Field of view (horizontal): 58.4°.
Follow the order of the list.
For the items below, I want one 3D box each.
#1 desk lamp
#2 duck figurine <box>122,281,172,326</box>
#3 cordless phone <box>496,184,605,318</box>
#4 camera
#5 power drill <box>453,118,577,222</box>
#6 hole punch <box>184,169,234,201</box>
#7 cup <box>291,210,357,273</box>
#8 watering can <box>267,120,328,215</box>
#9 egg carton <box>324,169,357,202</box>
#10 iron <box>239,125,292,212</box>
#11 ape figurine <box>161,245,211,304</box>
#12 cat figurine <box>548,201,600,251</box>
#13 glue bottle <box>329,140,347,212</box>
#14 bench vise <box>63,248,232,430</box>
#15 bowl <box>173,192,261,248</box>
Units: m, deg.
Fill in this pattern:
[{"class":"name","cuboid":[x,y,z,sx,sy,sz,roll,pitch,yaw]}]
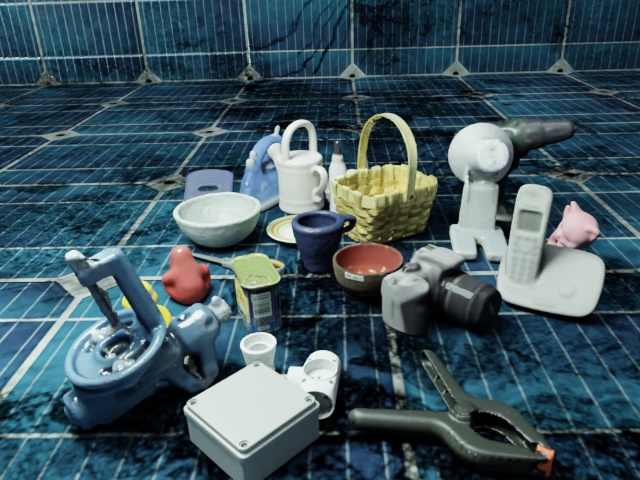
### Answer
[{"class":"desk lamp","cuboid":[0.299,-0.097,1.050,0.118,0.214,0.203,1,25,7]},{"class":"duck figurine","cuboid":[-0.257,0.097,0.825,0.078,0.086,0.104,-13,27,-22]},{"class":"cordless phone","cuboid":[0.344,0.015,0.844,0.147,0.185,0.094,11,28,24]},{"class":"camera","cuboid":[0.180,0.074,0.827,0.143,0.101,0.136,-23,33,-38]},{"class":"power drill","cuboid":[0.380,-0.146,1.155,0.229,0.208,0.076,9,28,22]},{"class":"hole punch","cuboid":[-0.233,-0.096,1.225,0.108,0.091,0.101,-3,25,-3]},{"class":"cup","cuboid":[0.009,0.004,0.995,0.118,0.095,0.091,-12,27,-21]},{"class":"watering can","cuboid":[-0.050,-0.163,1.235,0.172,0.194,0.101,10,28,24]},{"class":"egg carton","cuboid":[0.090,-0.105,1.250,0.149,0.069,0.107,13,29,29]},{"class":"iron","cuboid":[-0.128,-0.164,1.304,0.118,0.141,0.258,5,26,14]},{"class":"ape figurine","cuboid":[-0.215,0.050,0.913,0.078,0.092,0.076,-8,26,-12]},{"class":"cat figurine","cuboid":[0.435,-0.015,0.981,0.067,0.118,0.128,3,26,10]},{"class":"glue bottle","cuboid":[0.036,-0.118,1.159,0.037,0.173,0.078,-5,25,-6]},{"class":"bench vise","cuboid":[-0.213,0.092,0.675,0.121,0.220,0.208,15,30,32]},{"class":"bowl","cuboid":[-0.193,-0.030,1.103,0.167,0.075,0.167,-1,25,1]}]
